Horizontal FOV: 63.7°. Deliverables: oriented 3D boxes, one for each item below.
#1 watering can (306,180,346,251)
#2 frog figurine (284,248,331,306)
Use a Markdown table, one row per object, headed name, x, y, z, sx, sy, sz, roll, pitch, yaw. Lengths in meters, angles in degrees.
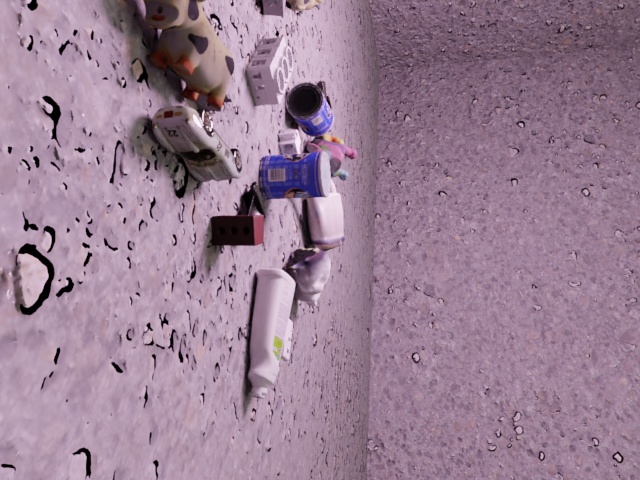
| name | x | y | z | sx | sy | sz | roll | pitch | yaw |
| --- | --- | --- | --- | --- | --- | --- | --- | --- | --- |
| watering can | 0.005 | -0.076 | 1.501 | 0.349 | 0.104 | 0.223 | -24 | 109 | -74 |
| frog figurine | -0.020 | 0.106 | 1.343 | 0.139 | 0.123 | 0.157 | -111 | -178 | -68 |
